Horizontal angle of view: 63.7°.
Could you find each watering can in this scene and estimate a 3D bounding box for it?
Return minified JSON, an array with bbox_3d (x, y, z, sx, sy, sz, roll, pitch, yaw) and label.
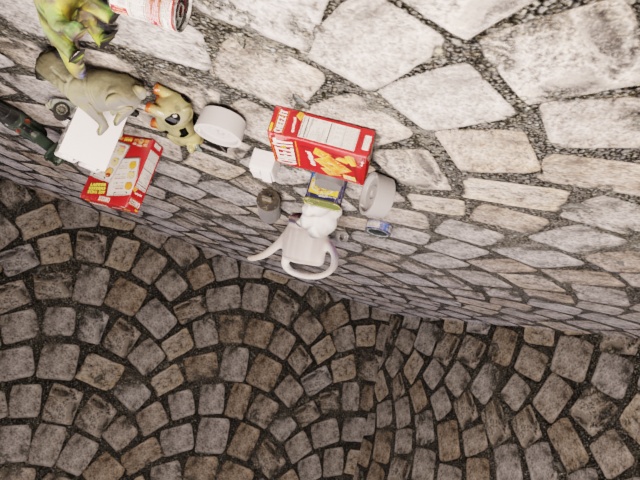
[{"bbox_3d":[-0.092,0.013,1.807,0.348,0.224,0.104,11,-178,21],"label":"watering can"}]

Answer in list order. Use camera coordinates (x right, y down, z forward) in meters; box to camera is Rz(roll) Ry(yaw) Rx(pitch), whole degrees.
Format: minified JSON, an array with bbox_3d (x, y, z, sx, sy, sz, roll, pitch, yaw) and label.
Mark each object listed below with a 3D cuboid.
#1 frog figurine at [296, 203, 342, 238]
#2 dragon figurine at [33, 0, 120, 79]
[{"bbox_3d":[0.005,-0.077,1.539,0.138,0.124,0.157,-14,166,-20],"label":"frog figurine"},{"bbox_3d":[-0.458,-0.397,0.825,0.240,0.124,0.408,41,156,-22],"label":"dragon figurine"}]
